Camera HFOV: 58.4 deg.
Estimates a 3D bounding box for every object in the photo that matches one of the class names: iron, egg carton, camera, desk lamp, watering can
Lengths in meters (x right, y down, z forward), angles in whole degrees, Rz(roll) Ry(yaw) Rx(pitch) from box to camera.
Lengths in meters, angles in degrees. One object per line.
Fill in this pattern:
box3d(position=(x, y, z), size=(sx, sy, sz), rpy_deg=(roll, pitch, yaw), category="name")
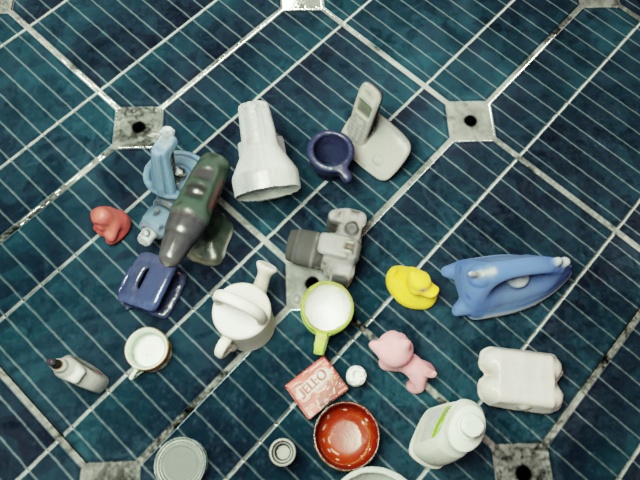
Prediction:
box3d(position=(0.363, 0.062, 1.044), size=(0.258, 0.141, 0.118), rpy_deg=(-10, 70, -6), category="iron")
box3d(position=(0.353, 0.248, 1.013), size=(0.150, 0.069, 0.107), rpy_deg=(6, 70, 0), category="egg carton")
box3d(position=(0.010, 0.004, 1.075), size=(0.136, 0.101, 0.143), rpy_deg=(12, 70, 3), category="camera")
box3d(position=(-0.108, -0.147, 1.066), size=(0.118, 0.213, 0.203), rpy_deg=(-10, 70, -5), category="desk lamp")
box3d(position=(-0.131, 0.117, 0.978), size=(0.101, 0.194, 0.173), rpy_deg=(6, 70, 0), category="watering can")

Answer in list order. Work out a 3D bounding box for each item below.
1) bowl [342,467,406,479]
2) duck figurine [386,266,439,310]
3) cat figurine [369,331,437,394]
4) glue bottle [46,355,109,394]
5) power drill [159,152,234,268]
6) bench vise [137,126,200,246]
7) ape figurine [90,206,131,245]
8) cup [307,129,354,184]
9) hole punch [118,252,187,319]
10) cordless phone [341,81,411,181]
box3d(position=(0.086, 0.456, 0.924), size=(0.167, 0.075, 0.167), rpy_deg=(1, 70, -2), category="bowl")
box3d(position=(0.174, 0.080, 1.060), size=(0.104, 0.086, 0.077), rpy_deg=(32, 72, 10), category="duck figurine")
box3d(position=(0.147, 0.205, 0.996), size=(0.127, 0.118, 0.067), rpy_deg=(34, 72, 10), category="cat figurine")
box3d(position=(-0.408, 0.215, 0.943), size=(0.078, 0.173, 0.037), rpy_deg=(28, 71, 9), category="glue bottle")
box3d(position=(-0.213, -0.030, 1.022), size=(0.075, 0.208, 0.230), rpy_deg=(13, 70, 3), category="power drill")
box3d(position=(-0.267, -0.094, 1.038), size=(0.121, 0.220, 0.207), rpy_deg=(3, 70, -1), category="bench vise")
box3d(position=(-0.402, -0.035, 1.079), size=(0.076, 0.092, 0.078), rpy_deg=(-13, 71, -7), category="ape figurine")
box3d(position=(0.027, -0.147, 1.134), size=(0.092, 0.095, 0.117), rpy_deg=(-29, 73, -12), category="cup")
box3d(position=(-0.310, 0.080, 1.040), size=(0.101, 0.091, 0.109), rpy_deg=(19, 70, 5), category="hole punch")
box3d(position=(0.114, -0.213, 1.113), size=(0.147, 0.185, 0.094), rpy_deg=(41, 74, 12), category="cordless phone")
